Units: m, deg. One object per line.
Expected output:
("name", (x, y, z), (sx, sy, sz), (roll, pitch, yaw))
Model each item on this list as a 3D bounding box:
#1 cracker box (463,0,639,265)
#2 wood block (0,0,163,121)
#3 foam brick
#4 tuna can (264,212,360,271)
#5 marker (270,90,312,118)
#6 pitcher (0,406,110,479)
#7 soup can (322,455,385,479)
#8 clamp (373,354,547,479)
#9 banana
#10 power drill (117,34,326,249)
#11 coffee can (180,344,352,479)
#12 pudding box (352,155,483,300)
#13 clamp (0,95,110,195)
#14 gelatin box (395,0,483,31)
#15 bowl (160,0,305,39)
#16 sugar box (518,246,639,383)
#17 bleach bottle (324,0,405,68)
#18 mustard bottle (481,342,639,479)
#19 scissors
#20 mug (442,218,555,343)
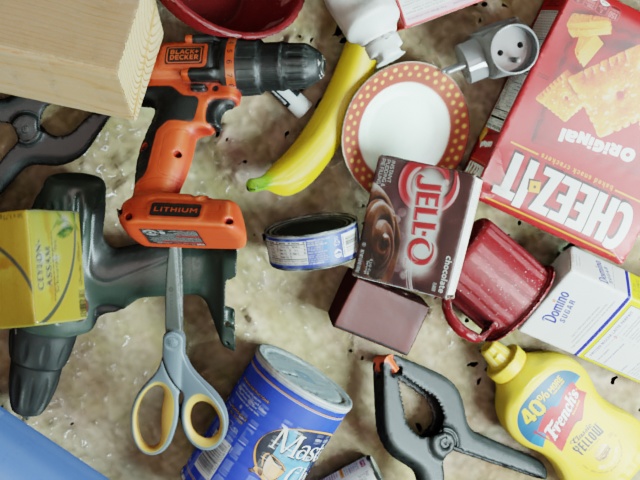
("cracker box", (0.247, -0.107, 0.977), (0.164, 0.072, 0.214), (23, 98, -9))
("wood block", (-0.244, -0.175, 0.873), (0.206, 0.090, 0.091), (12, 71, 5))
("foam brick", (0.054, 0.066, 1.001), (0.078, 0.053, 0.051), (22, 98, -10))
("tuna can", (-0.006, 0.001, 0.966), (0.086, 0.086, 0.034), (-9, 103, -4))
("marker", (-0.057, -0.157, 0.964), (0.121, 0.020, 0.020), (42, 94, -11))
("pitcher", (-0.255, 0.261, 0.979), (0.242, 0.145, 0.149), (39, 83, -8))
("soup can", (0.020, 0.260, 1.027), (0.102, 0.068, 0.068), (-29, 102, -1))
("clamp", (0.108, 0.204, 1.021), (0.164, 0.036, 0.210), (-43, 99, -23))
("banana", (0.007, -0.112, 0.957), (0.037, 0.069, 0.198), (30, 84, 18))
("power drill", (-0.091, -0.087, 0.907), (0.184, 0.057, 0.187), (0, 68, 12))
("coffee can", (-0.050, 0.183, 0.988), (0.102, 0.103, 0.140), (31, 96, -10))
("pudding box", (0.086, -0.012, 0.940), (0.090, 0.039, 0.113), (14, 94, 23))
("clamp", (-0.268, -0.106, 0.945), (0.171, 0.039, 0.120), (-27, 107, -6))
("gelatin box", (0.105, -0.213, 0.942), (0.089, 0.073, 0.030), (-21, 100, -1))
("bowl", (-0.091, -0.233, 0.906), (0.161, 0.055, 0.162), (13, 65, -30))
("sugar box", (0.287, 0.079, 1.013), (0.176, 0.048, 0.093), (26, 129, -8))
("bleach bottle", (0.002, -0.262, 0.886), (0.068, 0.102, 0.251), (-27, 89, 4))
("mustard bottle", (0.228, 0.164, 1.034), (0.191, 0.058, 0.096), (43, 91, -11))
("scissors", (-0.111, 0.101, 0.933), (0.096, 0.016, 0.202), (18, 102, 2))
("mug", (0.149, 0.042, 0.981), (0.081, 0.093, 0.117), (41, 57, -6))
